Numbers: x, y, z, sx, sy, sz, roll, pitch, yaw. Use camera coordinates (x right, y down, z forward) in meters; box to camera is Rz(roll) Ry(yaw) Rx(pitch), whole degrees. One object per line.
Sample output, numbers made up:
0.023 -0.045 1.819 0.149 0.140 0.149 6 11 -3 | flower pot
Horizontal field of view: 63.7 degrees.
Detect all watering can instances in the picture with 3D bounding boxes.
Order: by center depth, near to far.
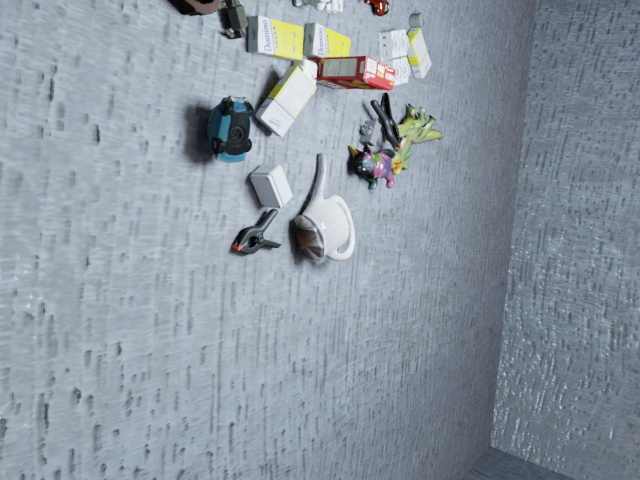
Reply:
0.005 -0.081 1.608 0.228 0.103 0.344 -33 108 -42 | watering can

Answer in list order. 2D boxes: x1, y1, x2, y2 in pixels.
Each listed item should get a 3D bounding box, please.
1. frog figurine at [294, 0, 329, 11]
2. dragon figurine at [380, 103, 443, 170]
0.006 -0.713 1.431 0.122 0.160 0.137 8 91 -55 | frog figurine
0.365 -0.393 2.044 0.406 0.123 0.242 26 94 -50 | dragon figurine
